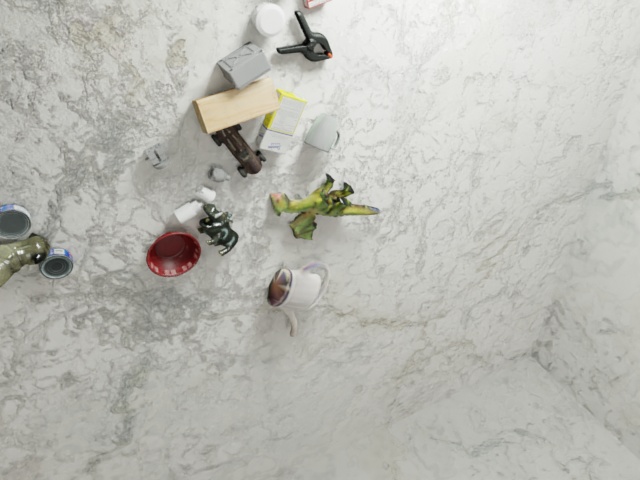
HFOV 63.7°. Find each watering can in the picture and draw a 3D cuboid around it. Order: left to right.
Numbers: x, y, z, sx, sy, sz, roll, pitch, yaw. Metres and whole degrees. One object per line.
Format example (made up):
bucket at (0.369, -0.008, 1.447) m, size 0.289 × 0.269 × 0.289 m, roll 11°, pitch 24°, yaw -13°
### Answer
watering can at (-0.095, 0.218, 1.877) m, size 0.223 × 0.106 × 0.343 m, roll 13°, pitch 113°, yaw -37°

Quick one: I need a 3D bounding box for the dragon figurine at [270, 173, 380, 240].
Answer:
dragon figurine at (0.005, -0.088, 1.747) m, size 0.406 × 0.125 × 0.239 m, roll 25°, pitch 124°, yaw -40°
